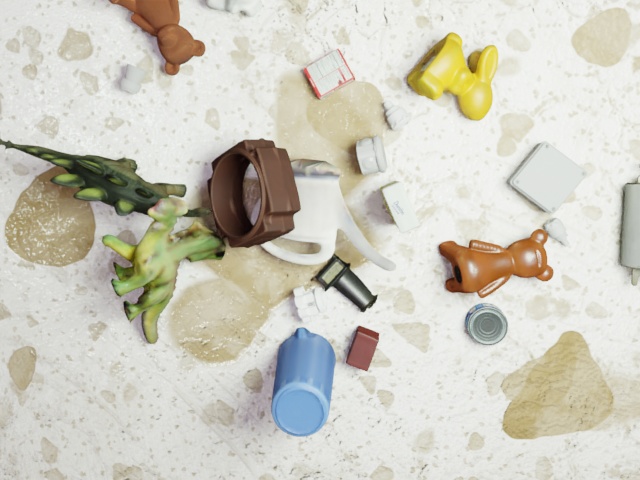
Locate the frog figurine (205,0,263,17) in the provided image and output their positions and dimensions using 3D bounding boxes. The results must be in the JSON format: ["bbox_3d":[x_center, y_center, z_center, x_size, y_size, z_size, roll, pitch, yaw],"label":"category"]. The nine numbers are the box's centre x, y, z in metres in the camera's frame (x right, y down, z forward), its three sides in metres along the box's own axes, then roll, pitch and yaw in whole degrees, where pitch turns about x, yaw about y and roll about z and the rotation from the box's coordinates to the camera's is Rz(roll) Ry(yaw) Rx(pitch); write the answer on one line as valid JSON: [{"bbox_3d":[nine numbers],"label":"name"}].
[{"bbox_3d":[-0.192,-0.552,1.098,0.158,0.124,0.137,24,91,-31],"label":"frog figurine"}]

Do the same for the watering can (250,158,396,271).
[{"bbox_3d":[0.003,-0.054,1.075,0.348,0.104,0.223,8,99,27],"label":"watering can"}]

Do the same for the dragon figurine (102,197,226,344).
[{"bbox_3d":[-0.315,0.062,1.110,0.244,0.400,0.124,-22,50,-16],"label":"dragon figurine"}]
